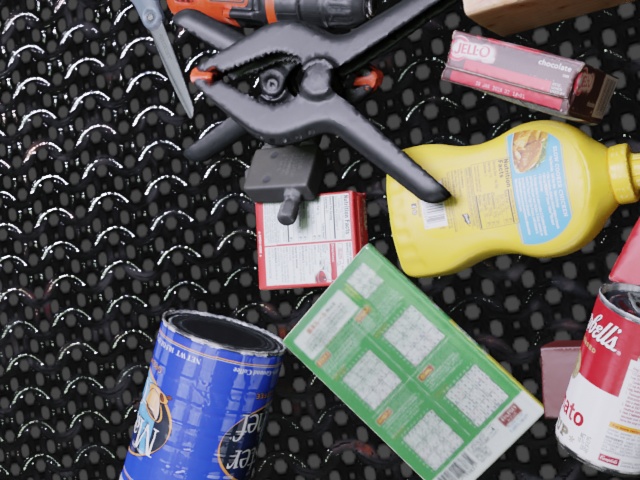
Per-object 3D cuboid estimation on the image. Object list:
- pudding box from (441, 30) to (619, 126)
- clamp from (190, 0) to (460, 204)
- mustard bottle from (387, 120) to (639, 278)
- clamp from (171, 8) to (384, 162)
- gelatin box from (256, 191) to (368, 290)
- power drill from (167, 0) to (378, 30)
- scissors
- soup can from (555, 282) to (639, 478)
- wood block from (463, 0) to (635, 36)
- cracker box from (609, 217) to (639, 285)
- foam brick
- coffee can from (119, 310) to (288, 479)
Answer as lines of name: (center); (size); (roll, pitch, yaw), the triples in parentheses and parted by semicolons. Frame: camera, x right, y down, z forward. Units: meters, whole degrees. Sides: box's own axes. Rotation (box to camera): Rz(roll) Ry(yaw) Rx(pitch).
pudding box: (0.144, -0.110, 0.725); (0.090, 0.113, 0.039); (21, 100, 24)
clamp: (0.010, -0.123, 0.775); (0.210, 0.036, 0.164); (12, 84, 18)
mustard bottle: (0.145, -0.033, 0.755); (0.192, 0.058, 0.096); (-11, 80, 26)
clamp: (-0.038, -0.112, 0.832); (0.172, 0.039, 0.120); (10, 111, 16)
gelatin box: (-0.005, 0.001, 0.845); (0.089, 0.030, 0.073); (-4, 87, 25)
power drill: (-0.032, -0.259, 0.844); (0.185, 0.057, 0.188); (9, 93, 24)
scissors: (-0.134, -0.210, 0.917); (0.096, 0.016, 0.202); (-43, 73, 19)
soup can: (0.191, 0.086, 0.659); (0.069, 0.068, 0.102); (22, 111, 25)
wood block: (0.200, -0.211, 0.712); (0.206, 0.090, 0.091); (-12, 84, 26)
cracker box: (0.318, 0.002, 0.663); (0.214, 0.072, 0.164); (30, 102, 24)
foam brick: (0.195, 0.096, 0.733); (0.078, 0.052, 0.051); (-3, 89, 27)
coffee can: (-0.093, 0.138, 0.847); (0.103, 0.102, 0.140); (19, 98, 25)
